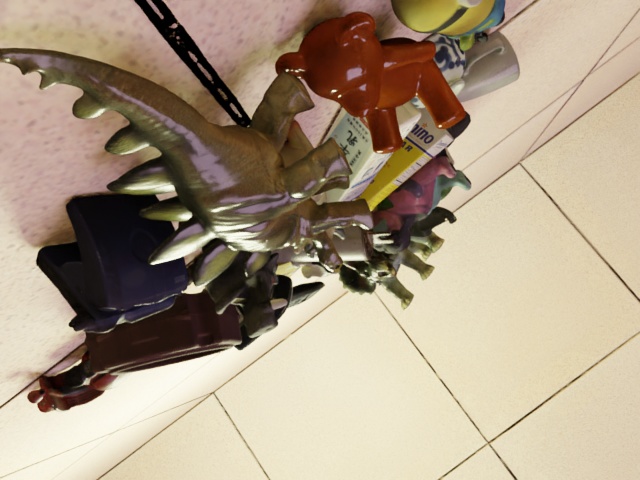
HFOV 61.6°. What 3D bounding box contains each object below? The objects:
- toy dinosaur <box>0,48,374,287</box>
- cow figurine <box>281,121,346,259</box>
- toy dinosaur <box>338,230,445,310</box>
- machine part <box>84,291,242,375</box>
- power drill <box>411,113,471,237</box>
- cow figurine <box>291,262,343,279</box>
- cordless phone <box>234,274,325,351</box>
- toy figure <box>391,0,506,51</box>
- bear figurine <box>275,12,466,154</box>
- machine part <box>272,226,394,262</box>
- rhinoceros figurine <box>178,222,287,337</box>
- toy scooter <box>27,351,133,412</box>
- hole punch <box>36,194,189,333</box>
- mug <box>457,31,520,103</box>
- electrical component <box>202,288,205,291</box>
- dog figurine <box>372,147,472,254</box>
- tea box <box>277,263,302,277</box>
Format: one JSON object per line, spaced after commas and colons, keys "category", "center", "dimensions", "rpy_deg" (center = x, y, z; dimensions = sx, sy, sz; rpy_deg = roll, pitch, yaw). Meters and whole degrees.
{"category": "toy dinosaur", "center": [-0.073, -0.048, 0.489], "dimensions": [0.198, 0.105, 0.470], "rpy_deg": [-33, 149, 4]}
{"category": "cow figurine", "center": [-0.022, -0.055, 0.712], "dimensions": [0.085, 0.127, 0.194], "rpy_deg": [-31, 165, -10]}
{"category": "toy dinosaur", "center": [0.154, 0.010, 1.160], "dimensions": [0.131, 0.192, 0.405], "rpy_deg": [-57, 179, 33]}
{"category": "machine part", "center": [-0.230, 0.143, 0.818], "dimensions": [0.201, 0.087, 0.201], "rpy_deg": [-14, 169, 1]}
{"category": "power drill", "center": [0.214, -0.120, 1.053], "dimensions": [0.232, 0.086, 0.207], "rpy_deg": [-28, 129, -14]}
{"category": "cow figurine", "center": [0.020, -0.005, 1.009], "dimensions": [0.098, 0.068, 0.167], "rpy_deg": [-2, -130, 36]}
{"category": "cordless phone", "center": [-0.080, 0.119, 0.974], "dimensions": [0.146, 0.089, 0.184], "rpy_deg": [-43, 162, 27]}
{"category": "toy figure", "center": [0.138, -0.245, 0.550], "dimensions": [0.089, 0.082, 0.180], "rpy_deg": [-46, 168, 28]}
{"category": "bear figurine", "center": [0.056, -0.155, 0.547], "dimensions": [0.120, 0.132, 0.196], "rpy_deg": [-21, -176, 30]}
{"category": "machine part", "center": [-0.002, -0.003, 0.878], "dimensions": [0.243, 0.079, 0.079], "rpy_deg": [-1, 179, 18]}
{"category": "rhinoceros figurine", "center": [-0.105, 0.027, 0.657], "dimensions": [0.112, 0.190, 0.073], "rpy_deg": [1, 148, -41]}
{"category": "toy scooter", "center": [-0.392, 0.226, 0.871], "dimensions": [0.184, 0.075, 0.135], "rpy_deg": [-32, 167, -3]}
{"category": "hole punch", "center": [-0.195, 0.017, 0.534], "dimensions": [0.092, 0.116, 0.142], "rpy_deg": [-51, 164, 22]}
{"category": "mug", "center": [0.234, -0.253, 0.804], "dimensions": [0.107, 0.081, 0.109], "rpy_deg": [-29, 175, 8]}
{"category": "electrical component", "center": [-0.178, 0.091, 1.034], "dimensions": [0.078, 0.045, 0.102], "rpy_deg": [-42, 168, 31]}
{"category": "dog figurine", "center": [0.132, -0.085, 0.932], "dimensions": [0.219, 0.192, 0.108], "rpy_deg": [-36, 154, 19]}
{"category": "tea box", "center": [-0.100, 0.043, 1.013], "dimensions": [0.098, 0.068, 0.169], "rpy_deg": [-44, 165, 28]}
